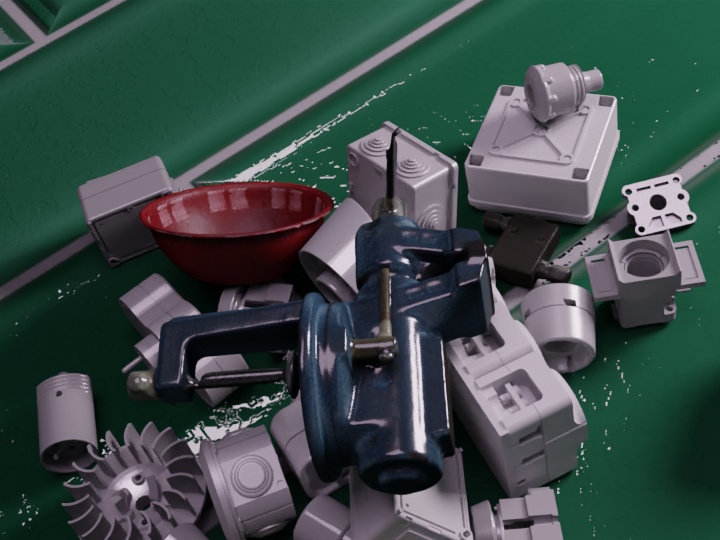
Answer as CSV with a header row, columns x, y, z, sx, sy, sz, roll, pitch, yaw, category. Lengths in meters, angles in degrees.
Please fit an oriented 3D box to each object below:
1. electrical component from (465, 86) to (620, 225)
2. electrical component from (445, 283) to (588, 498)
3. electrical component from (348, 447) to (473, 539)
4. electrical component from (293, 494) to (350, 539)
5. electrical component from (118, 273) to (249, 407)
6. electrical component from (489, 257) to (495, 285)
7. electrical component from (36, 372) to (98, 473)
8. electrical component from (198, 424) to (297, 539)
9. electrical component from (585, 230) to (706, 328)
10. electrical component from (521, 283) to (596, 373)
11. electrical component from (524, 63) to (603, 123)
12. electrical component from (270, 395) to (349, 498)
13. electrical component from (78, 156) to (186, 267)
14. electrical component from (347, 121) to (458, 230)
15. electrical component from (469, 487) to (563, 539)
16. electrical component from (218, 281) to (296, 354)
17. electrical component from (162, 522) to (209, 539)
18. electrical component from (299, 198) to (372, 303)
x,y,z,sx,sy,sz,roll,pitch,yaw,category
0.158,-0.101,0.925,0.109,0.056,0.108,10,53,22,electrical component
0.095,0.073,0.767,0.062,0.089,0.150,-25,48,-8,electrical component
0.030,0.159,0.711,0.061,0.062,0.096,-48,26,31,electrical component
-0.009,0.185,0.731,0.078,0.040,0.040,26,60,26,electrical component
-0.156,0.065,0.865,0.074,0.052,0.138,-38,50,-18,electrical component
0.076,0.010,0.860,0.062,0.043,0.043,-2,49,15,electrical component
-0.232,0.114,0.848,0.043,0.043,0.081,-18,48,-1,electrical component
-0.079,0.150,0.754,0.051,0.080,0.080,-19,48,-10,electrical component
0.214,0.009,0.810,0.081,0.063,0.042,-8,47,7,electrical component
0.149,0.045,0.803,0.055,0.055,0.047,-4,52,11,electrical component
0.171,-0.152,0.898,0.062,0.048,0.048,-15,47,-7,electrical component
-0.013,0.113,0.785,0.095,0.053,0.059,-30,49,-12,electrical component
-0.200,-0.058,0.978,0.096,0.061,0.061,-23,48,-6,electrical component
0.033,-0.062,0.897,0.048,0.099,0.100,-30,48,-28,electrical component
0.102,0.175,0.708,0.055,0.048,0.066,-5,48,1,electrical component
-0.084,0.037,0.876,0.055,0.048,0.066,5,51,9,electrical component
-0.108,0.205,0.736,0.055,0.045,0.045,23,59,30,electrical component
0.000,0.000,0.852,0.064,0.099,0.099,-43,53,-15,electrical component
